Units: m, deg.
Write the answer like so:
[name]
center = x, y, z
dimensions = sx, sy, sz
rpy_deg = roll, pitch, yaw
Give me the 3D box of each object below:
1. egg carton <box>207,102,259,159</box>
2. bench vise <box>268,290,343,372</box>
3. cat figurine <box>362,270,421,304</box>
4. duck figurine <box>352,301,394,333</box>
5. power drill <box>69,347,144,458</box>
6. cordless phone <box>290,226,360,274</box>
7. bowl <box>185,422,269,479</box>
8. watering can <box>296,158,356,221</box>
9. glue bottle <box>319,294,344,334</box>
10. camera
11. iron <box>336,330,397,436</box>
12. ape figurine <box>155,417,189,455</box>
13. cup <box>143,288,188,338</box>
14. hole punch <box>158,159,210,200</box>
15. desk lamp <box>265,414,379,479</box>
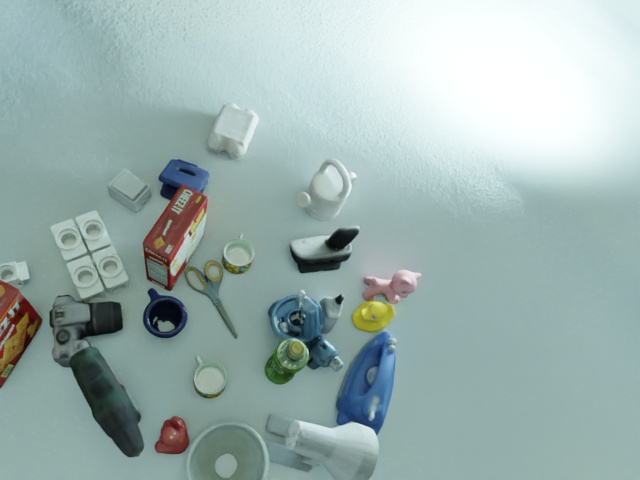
[egg carton]
center = -0.227, -0.285, 1.490
dimensions = 0.107, 0.069, 0.150
rpy_deg = 19, 64, -6
[bench vise]
center = -0.015, 0.187, 1.256
dimensions = 0.207, 0.219, 0.122
rpy_deg = 31, 63, 1
[cat figurine]
center = 0.179, 0.108, 1.398
dimensions = 0.128, 0.117, 0.067
rpy_deg = 6, 66, -12
[duck figurine]
center = 0.136, 0.175, 1.375
dimensions = 0.105, 0.086, 0.077
rpy_deg = -11, 70, -18
[power drill]
center = -0.400, 0.321, 1.105
dimensions = 0.076, 0.208, 0.229
rpy_deg = -31, 77, -24
[cordless phone]
center = 0.013, 0.005, 1.362
dimensions = 0.148, 0.185, 0.094
rpy_deg = -10, 70, -18
[bowl]
center = -0.191, 0.462, 1.173
dimensions = 0.168, 0.074, 0.167
rpy_deg = 5, 66, -12
[watering can]
center = 0.021, -0.125, 1.415
dimensions = 0.101, 0.194, 0.173
rpy_deg = 35, 63, 2
[glue bottle]
center = 0.027, 0.158, 1.306
dimensions = 0.037, 0.173, 0.078
rpy_deg = 8, 65, -11
[camera]
center = -0.487, 0.182, 1.203
dimensions = 0.137, 0.100, 0.143
rpy_deg = -6, 69, -17
[iron]
center = 0.129, 0.303, 1.287
dimensions = 0.118, 0.141, 0.258
rpy_deg = 24, 63, -3
[ape figurine]
center = -0.301, 0.400, 1.161
dimensions = 0.078, 0.092, 0.076
rpy_deg = -38, 80, -25
[cup]
center = -0.343, 0.167, 1.250
dimensions = 0.092, 0.095, 0.117
rpy_deg = -28, 76, -23
[hole punch]
center = -0.331, -0.149, 1.392
dimensions = 0.109, 0.091, 0.101
rpy_deg = 20, 64, -5
[desk lamp]
center = -0.005, 0.421, 1.161
dimensions = 0.203, 0.213, 0.118
rpy_deg = 17, 64, -6
